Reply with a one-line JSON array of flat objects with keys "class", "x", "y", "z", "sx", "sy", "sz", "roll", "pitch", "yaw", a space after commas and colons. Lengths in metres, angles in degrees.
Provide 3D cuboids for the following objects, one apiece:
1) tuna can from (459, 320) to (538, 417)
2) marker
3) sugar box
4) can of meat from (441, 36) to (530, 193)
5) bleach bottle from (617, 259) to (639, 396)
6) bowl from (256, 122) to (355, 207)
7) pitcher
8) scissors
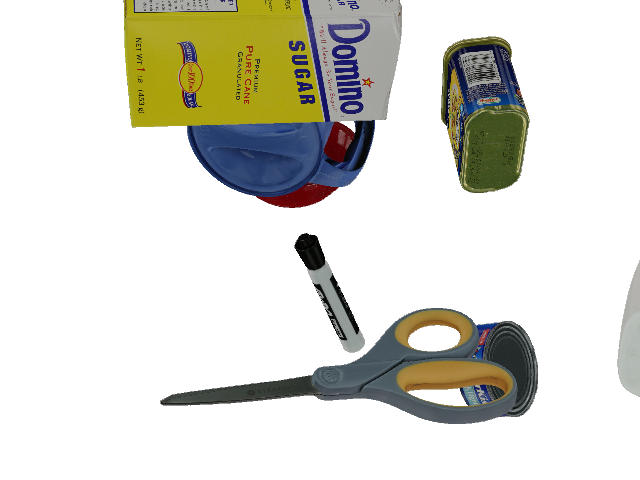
[{"class": "tuna can", "x": 0.159, "y": 0.116, "z": 0.960, "sx": 0.034, "sy": 0.086, "sz": 0.085, "roll": -11, "pitch": -7, "yaw": 42}, {"class": "marker", "x": 0.008, "y": 0.041, "z": 0.835, "sx": 0.020, "sy": 0.121, "sz": 0.020, "roll": -15, "pitch": 38, "yaw": 12}, {"class": "sugar box", "x": -0.039, "y": -0.122, "z": 0.703, "sx": 0.176, "sy": 0.048, "sz": 0.093, "roll": -1, "pitch": -41, "yaw": -6}, {"class": "can of meat", "x": 0.136, "y": -0.102, "z": 0.883, "sx": 0.057, "sy": 0.084, "sz": 0.102, "roll": -6, "pitch": -39, "yaw": -1}, {"class": "bleach bottle", "x": 0.269, "y": 0.038, "z": 0.743, "sx": 0.103, "sy": 0.068, "sz": 0.250, "roll": 10, "pitch": 20, "yaw": 19}, {"class": "bowl", "x": -0.032, "y": -0.086, "z": 1.259, "sx": 0.162, "sy": 0.055, "sz": 0.162, "roll": -2, "pitch": 36, "yaw": 1}, {"class": "pitcher", "x": -0.024, "y": -0.156, "z": 1.078, "sx": 0.145, "sy": 0.149, "sz": 0.242, "roll": -7, "pitch": 34, "yaw": 23}, {"class": "scissors", "x": 0.014, "y": 0.071, "z": 0.628, "sx": 0.202, "sy": 0.016, "sz": 0.096, "roll": 5, "pitch": 37, "yaw": 2}]
